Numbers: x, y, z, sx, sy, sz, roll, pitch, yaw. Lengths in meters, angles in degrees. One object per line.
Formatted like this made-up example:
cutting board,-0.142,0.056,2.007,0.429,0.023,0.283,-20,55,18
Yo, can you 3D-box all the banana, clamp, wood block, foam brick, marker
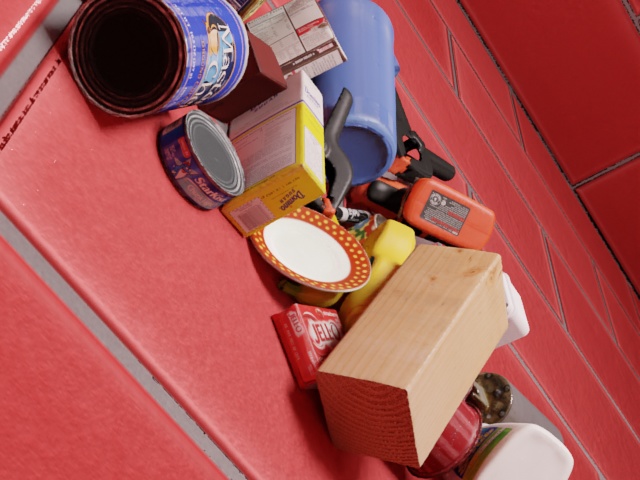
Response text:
banana,0.003,0.017,1.086,0.069,0.037,0.197,55,21,-19
clamp,0.109,-0.130,1.380,0.164,0.036,0.209,54,21,-1
wood block,0.090,0.098,0.973,0.205,0.090,0.091,-48,135,-44
foam brick,-0.083,-0.160,1.051,0.053,0.078,0.051,24,44,-60
marker,0.032,-0.029,1.249,0.020,0.020,0.121,66,20,12
clamp,-0.019,-0.096,1.128,0.039,0.120,0.171,101,-12,-56

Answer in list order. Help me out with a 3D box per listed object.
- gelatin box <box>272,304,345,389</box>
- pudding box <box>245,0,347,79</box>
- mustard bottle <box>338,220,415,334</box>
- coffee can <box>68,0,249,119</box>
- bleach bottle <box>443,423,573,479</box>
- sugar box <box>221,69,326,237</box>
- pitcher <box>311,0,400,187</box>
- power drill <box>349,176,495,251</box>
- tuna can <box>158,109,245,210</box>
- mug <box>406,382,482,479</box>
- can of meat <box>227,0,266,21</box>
gelatin box,-0.001,0.099,0.979,0.089,0.030,0.073,18,47,-63
pudding box,-0.029,-0.228,1.226,0.039,0.090,0.113,59,6,-44
mustard bottle,0.056,0.056,1.087,0.058,0.096,0.191,26,25,-2
coffee can,-0.131,-0.159,0.890,0.103,0.103,0.140,61,20,-2
bleach bottle,0.166,0.230,1.061,0.068,0.102,0.251,41,-11,1
sugar box,-0.043,-0.087,1.029,0.048,0.093,0.176,51,22,-29
pitcher,0.022,-0.183,1.294,0.243,0.149,0.145,-91,168,-46
power drill,0.137,-0.026,1.264,0.184,0.057,0.188,24,-2,-14
tuna can,-0.104,-0.070,0.941,0.086,0.034,0.086,50,23,-30
mug,0.105,0.163,1.046,0.081,0.117,0.093,47,-14,-24
can of meat,-0.097,-0.298,1.210,0.084,0.057,0.102,44,20,-8
